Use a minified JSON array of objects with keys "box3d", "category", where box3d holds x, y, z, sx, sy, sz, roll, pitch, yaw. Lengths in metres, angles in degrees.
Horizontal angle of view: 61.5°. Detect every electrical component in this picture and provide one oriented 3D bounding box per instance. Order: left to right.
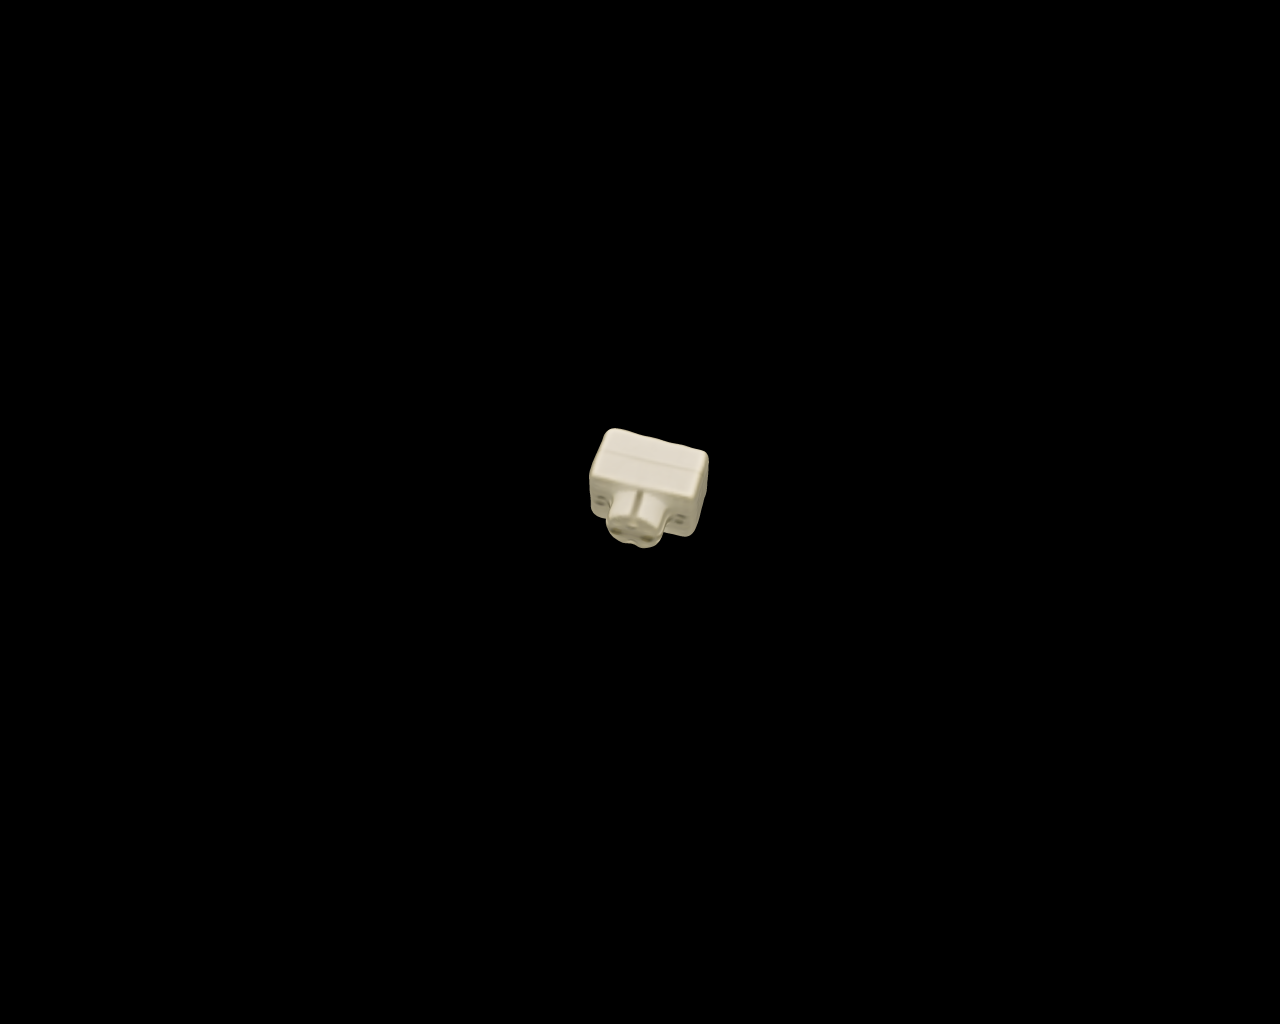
[{"box3d":[0.001,-0.003,0.650,0.066,0.077,0.047,14,-32,9],"category":"electrical component"}]
